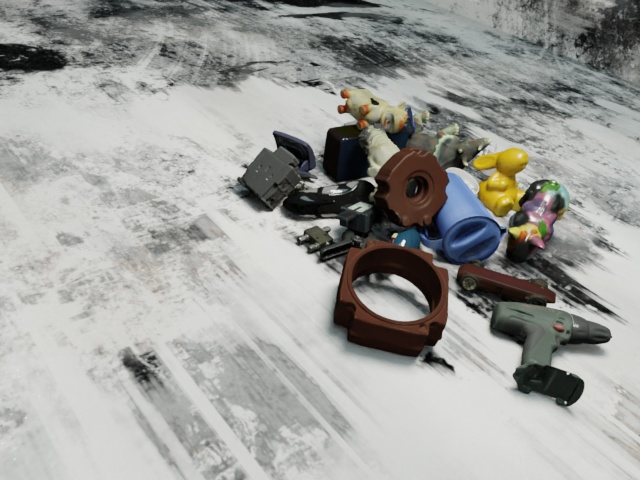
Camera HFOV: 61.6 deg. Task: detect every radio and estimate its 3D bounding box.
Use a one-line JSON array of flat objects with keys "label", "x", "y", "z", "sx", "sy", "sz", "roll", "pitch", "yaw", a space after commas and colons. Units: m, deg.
[{"label": "radio", "x": 0.122, "y": -0.240, "z": 1.447, "sx": 0.229, "sy": 0.131, "sz": 0.073, "roll": -13, "pitch": 42, "yaw": -29}]

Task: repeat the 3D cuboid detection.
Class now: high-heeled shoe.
[{"label": "high-heeled shoe", "x": 0.029, "y": -0.098, "z": 1.308, "sx": 0.145, "sy": 0.086, "sz": 0.248, "roll": 0, "pitch": 7, "yaw": 36}]

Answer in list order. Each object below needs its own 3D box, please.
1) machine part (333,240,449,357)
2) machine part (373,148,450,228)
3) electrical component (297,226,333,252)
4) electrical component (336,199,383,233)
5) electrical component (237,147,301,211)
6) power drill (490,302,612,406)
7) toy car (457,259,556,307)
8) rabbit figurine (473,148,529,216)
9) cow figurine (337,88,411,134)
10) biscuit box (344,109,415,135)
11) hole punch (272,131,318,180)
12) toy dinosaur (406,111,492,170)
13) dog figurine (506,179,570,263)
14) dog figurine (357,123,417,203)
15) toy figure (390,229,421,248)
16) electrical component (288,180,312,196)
[{"label": "machine part", "x": 0.134, "y": 0.102, "z": 1.002, "sx": 0.202, "sy": 0.087, "sz": 0.201, "roll": 14, "pitch": 47, "yaw": 1}, {"label": "machine part", "x": 0.206, "y": -0.114, "z": 1.192, "sx": 0.179, "sy": 0.179, "sz": 0.056, "roll": -7, "pitch": 14, "yaw": -24}, {"label": "electrical component", "x": -0.002, "y": -0.004, "z": 1.188, "sx": 0.094, "sy": 0.021, "sz": 0.063, "roll": -23, "pitch": 48, "yaw": -39}, {"label": "electrical component", "x": 0.082, "y": -0.049, "z": 1.196, "sx": 0.075, "sy": 0.047, "sz": 0.119, "roll": 17, "pitch": 30, "yaw": 29}, {"label": "electrical component", "x": -0.113, "y": -0.154, "z": 1.272, "sx": 0.115, "sy": 0.058, "sz": 0.134, "roll": 38, "pitch": 86, "yaw": 31}, {"label": "power drill", "x": 0.434, "y": 0.198, "z": 0.989, "sx": 0.232, "sy": 0.085, "sz": 0.207, "roll": 16, "pitch": 40, "yaw": 9}, {"label": "toy car", "x": 0.389, "y": 0.099, "z": 1.131, "sx": 0.202, "sy": 0.053, "sz": 0.089, "roll": 18, "pitch": 26, "yaw": 15}, {"label": "rabbit figurine", "x": 0.493, "y": -0.173, "z": 1.425, "sx": 0.122, "sy": 0.173, "sz": 0.162, "roll": -12, "pitch": 46, "yaw": -23}, {"label": "cow figurine", "x": 0.148, "y": -0.334, "z": 1.401, "sx": 0.127, "sy": 0.085, "sz": 0.195, "roll": -20, "pitch": 45, "yaw": -26}, {"label": "biscuit box", "x": 0.171, "y": -0.321, "z": 1.548, "sx": 0.203, "sy": 0.062, "sz": 0.059, "roll": -10, "pitch": 44, "yaw": 18}, {"label": "hole punch", "x": -0.072, "y": -0.215, "z": 1.371, "sx": 0.142, "sy": 0.092, "sz": 0.115, "roll": 22, "pitch": 7, "yaw": 21}, {"label": "toy dinosaur", "x": 0.295, "y": -0.289, "z": 1.583, "sx": 0.405, "sy": 0.131, "sz": 0.192, "roll": 22, "pitch": 37, "yaw": 25}, {"label": "dog figurine", "x": 0.504, "y": -0.043, "z": 1.258, "sx": 0.109, "sy": 0.191, "sz": 0.219, "roll": 31, "pitch": 25, "yaw": 15}, {"label": "dog figurine", "x": 0.160, "y": -0.178, "z": 1.319, "sx": 0.121, "sy": 0.172, "sz": 0.191, "roll": -10, "pitch": 37, "yaw": -1}, {"label": "toy figure", "x": 0.168, "y": 0.029, "z": 1.162, "sx": 0.064, "sy": 0.057, "sz": 0.154, "roll": 25, "pitch": 43, "yaw": 26}, {"label": "electrical component", "x": -0.076, "y": -0.141, "z": 1.332, "sx": 0.102, "sy": 0.045, "sz": 0.078, "roll": 31, "pitch": 42, "yaw": 25}]
